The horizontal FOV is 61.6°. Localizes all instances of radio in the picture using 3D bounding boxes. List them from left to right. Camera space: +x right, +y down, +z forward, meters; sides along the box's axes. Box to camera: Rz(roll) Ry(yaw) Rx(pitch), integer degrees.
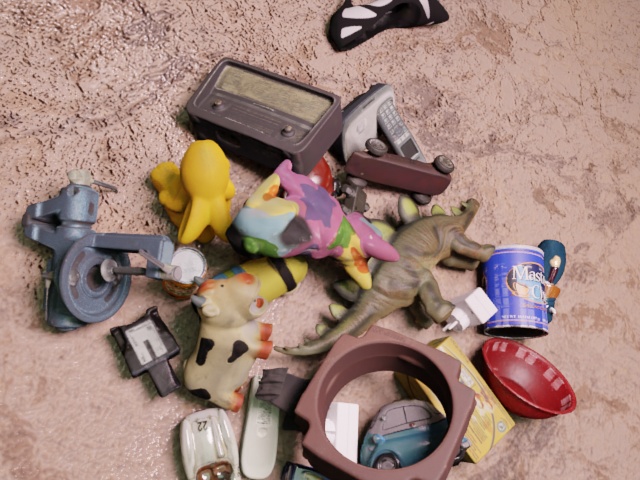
[{"bbox_3d":[-0.091,-0.195,0.857,0.230,0.073,0.131,23,65,20],"label":"radio"}]

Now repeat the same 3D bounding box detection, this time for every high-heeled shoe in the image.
[{"bbox_3d":[0.141,-0.417,1.049,0.249,0.086,0.145,7,74,-11],"label":"high-heeled shoe"}]

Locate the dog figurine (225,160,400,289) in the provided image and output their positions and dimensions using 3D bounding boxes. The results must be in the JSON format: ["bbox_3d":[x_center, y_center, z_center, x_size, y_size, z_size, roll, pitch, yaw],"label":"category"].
[{"bbox_3d":[-0.002,-0.002,0.752,0.219,0.108,0.191,35,34,-3],"label":"dog figurine"}]

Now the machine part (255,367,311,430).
[{"bbox_3d":[-0.039,0.221,0.754,0.039,0.138,0.084,15,65,37],"label":"machine part"}]

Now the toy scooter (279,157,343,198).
[{"bbox_3d":[-0.020,-0.054,0.872,0.135,0.075,0.184,34,67,-3],"label":"toy scooter"}]

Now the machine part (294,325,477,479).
[{"bbox_3d":[0.085,0.228,0.704,0.202,0.087,0.201,19,53,26],"label":"machine part"}]

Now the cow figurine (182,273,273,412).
[{"bbox_3d":[-0.129,0.127,0.717,0.127,0.086,0.194,21,111,-17],"label":"cow figurine"}]

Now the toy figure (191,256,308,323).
[{"bbox_3d":[-0.100,0.067,0.798,0.180,0.089,0.082,-24,87,-26],"label":"toy figure"}]

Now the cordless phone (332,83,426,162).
[{"bbox_3d":[0.105,-0.168,0.957,0.146,0.089,0.184,-44,107,-25],"label":"cordless phone"}]

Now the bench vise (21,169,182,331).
[{"bbox_3d":[-0.284,0.014,0.716,0.241,0.128,0.223,2,75,23],"label":"bench vise"}]

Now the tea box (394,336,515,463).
[{"bbox_3d":[0.209,0.247,0.841,0.098,0.068,0.169,-31,85,-22],"label":"tea box"}]

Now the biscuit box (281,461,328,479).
[{"bbox_3d":[0.045,0.365,0.755,0.203,0.059,0.063,17,67,-11],"label":"biscuit box"}]

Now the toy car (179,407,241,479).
[{"bbox_3d":[-0.138,0.327,0.714,0.073,0.056,0.201,-10,74,-20],"label":"toy car"}]

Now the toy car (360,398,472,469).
[{"bbox_3d":[0.127,0.279,0.766,0.162,0.109,0.103,-18,70,8],"label":"toy car"}]

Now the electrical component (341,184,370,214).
[{"bbox_3d":[0.058,-0.055,0.898,0.021,0.094,0.063,3,74,29],"label":"electrical component"}]

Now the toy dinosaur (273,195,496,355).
[{"bbox_3d":[0.130,0.053,0.871,0.199,0.105,0.471,41,58,9],"label":"toy dinosaur"}]

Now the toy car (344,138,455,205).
[{"bbox_3d":[0.136,-0.119,0.924,0.202,0.089,0.053,10,45,-22],"label":"toy car"}]

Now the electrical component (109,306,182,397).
[{"bbox_3d":[-0.233,0.159,0.747,0.075,0.048,0.119,-31,83,-24],"label":"electrical component"}]

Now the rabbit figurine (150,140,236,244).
[{"bbox_3d":[-0.178,-0.070,0.777,0.122,0.173,0.162,0,68,-21],"label":"rabbit figurine"}]

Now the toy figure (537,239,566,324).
[{"bbox_3d":[0.405,0.076,0.966,0.058,0.064,0.154,7,66,31],"label":"toy figure"}]
